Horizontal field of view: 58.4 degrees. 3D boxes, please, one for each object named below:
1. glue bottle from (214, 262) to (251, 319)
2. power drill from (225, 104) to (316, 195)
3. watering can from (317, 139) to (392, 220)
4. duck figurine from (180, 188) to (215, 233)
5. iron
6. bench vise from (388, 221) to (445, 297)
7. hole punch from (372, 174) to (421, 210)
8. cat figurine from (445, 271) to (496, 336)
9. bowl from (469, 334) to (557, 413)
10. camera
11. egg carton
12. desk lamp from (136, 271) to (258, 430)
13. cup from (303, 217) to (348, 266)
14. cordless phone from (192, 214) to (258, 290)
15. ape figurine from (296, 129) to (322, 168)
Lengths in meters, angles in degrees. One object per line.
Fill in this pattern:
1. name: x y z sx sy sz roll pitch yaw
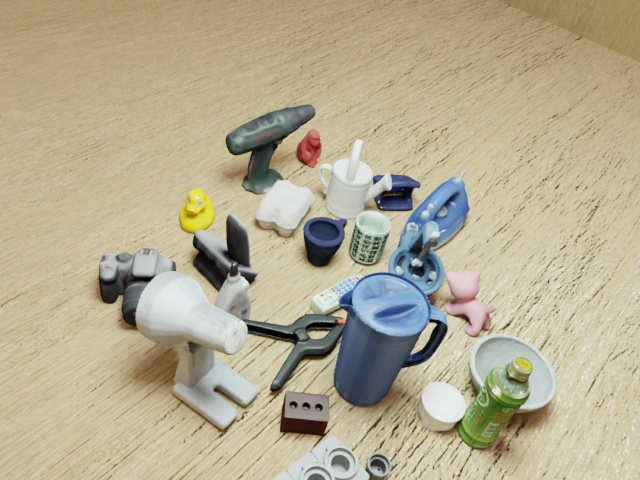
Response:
1. glue bottle: -0.162 0.102 1.068 0.078 0.173 0.037 -27 56 -34
2. power drill: -0.121 -0.220 1.385 0.230 0.208 0.075 -21 52 -31
3. watering can: 0.084 -0.152 1.375 0.173 0.194 0.101 2 44 -11
4. duck figurine: -0.276 -0.079 1.290 0.077 0.086 0.104 15 43 2
5. iron: 0.277 -0.067 1.372 0.118 0.141 0.259 32 46 19
6. bench vise: 0.194 0.023 1.201 0.122 0.220 0.207 -4 46 -17
7. hole punch: 0.189 -0.138 1.461 0.109 0.091 0.101 -2 45 -15
8. cat figurine: 0.317 0.119 1.206 0.067 0.118 0.127 -24 54 -32
9. bowl: 0.357 0.266 1.095 0.167 0.075 0.167 7 44 -6
10. camera: -0.352 0.088 1.089 0.143 0.101 0.136 4 44 -10
11. egg carton: -0.082 -0.078 1.349 0.107 0.069 0.150 21 44 8
12. desk lamp: -0.197 0.175 0.954 0.202 0.213 0.118 30 46 17
13. cup: 0.012 0.005 1.267 0.091 0.095 0.118 39 49 25
14. cordless phone: -0.191 0.001 1.157 0.147 0.185 0.094 36 48 23
15. ape figurine: -0.024 -0.253 1.528 0.078 0.092 0.076 -26 55 -34
